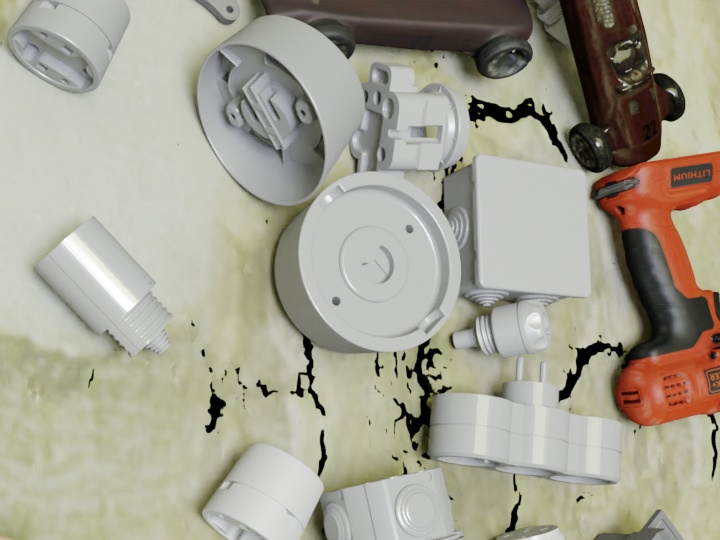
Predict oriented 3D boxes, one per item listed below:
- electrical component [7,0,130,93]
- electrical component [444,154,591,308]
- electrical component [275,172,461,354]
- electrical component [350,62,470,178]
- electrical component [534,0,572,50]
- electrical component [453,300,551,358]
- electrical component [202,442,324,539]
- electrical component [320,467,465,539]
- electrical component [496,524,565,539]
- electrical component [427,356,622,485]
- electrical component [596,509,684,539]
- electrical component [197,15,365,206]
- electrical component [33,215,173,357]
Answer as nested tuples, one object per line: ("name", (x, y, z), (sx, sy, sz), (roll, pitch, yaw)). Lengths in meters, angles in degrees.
("electrical component", (-0.162, -0.136, 0.605), (0.055, 0.055, 0.047), (31, 63, -18))
("electrical component", (0.103, -0.024, 0.720), (0.100, 0.048, 0.099), (6, 77, -26))
("electrical component", (0.000, 0.000, 0.655), (0.108, 0.060, 0.108), (6, 76, -26))
("electrical component", (0.033, -0.092, 0.691), (0.057, 0.058, 0.078), (-3, 110, -31))
("electrical component", (0.149, -0.192, 0.784), (0.062, 0.043, 0.043), (32, 66, -17))
("electrical component", (0.091, 0.040, 0.697), (0.035, 0.061, 0.035), (-13, 90, -70))
("electrical component", (-0.053, 0.130, 0.604), (0.055, 0.055, 0.047), (40, 61, -14))
("electrical component", (0.017, 0.147, 0.622), (0.080, 0.080, 0.051), (-6, 77, -28))
("electrical component", (0.112, 0.193, 0.680), (0.045, 0.045, 0.055), (-9, 83, -29))
("electrical component", (0.110, 0.093, 0.696), (0.138, 0.052, 0.073), (14, 72, -24))
("electrical component", (0.176, 0.199, 0.701), (0.081, 0.064, 0.042), (-40, 99, -28))
("electrical component", (-0.048, -0.096, 0.632), (0.099, 0.099, 0.064), (45, 57, -12))
("electrical component", (-0.135, 0.014, 0.591), (0.081, 0.043, 0.043), (49, 62, -10))
